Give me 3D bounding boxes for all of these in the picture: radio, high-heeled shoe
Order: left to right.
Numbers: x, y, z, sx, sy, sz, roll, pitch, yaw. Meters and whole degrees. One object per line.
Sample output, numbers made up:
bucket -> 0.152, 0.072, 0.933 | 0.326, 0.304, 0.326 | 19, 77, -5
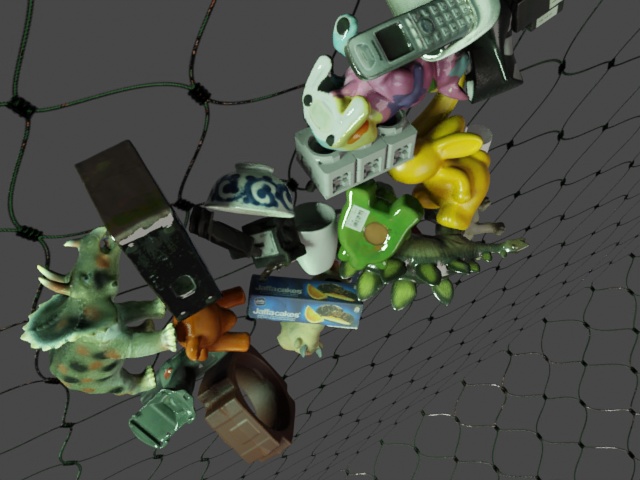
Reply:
radio -> -0.201, 0.000, 0.663 | 0.073, 0.131, 0.229 | -31, 150, -11
high-heeled shoe -> 0.240, -0.285, 0.788 | 0.086, 0.145, 0.249 | -19, -176, 13

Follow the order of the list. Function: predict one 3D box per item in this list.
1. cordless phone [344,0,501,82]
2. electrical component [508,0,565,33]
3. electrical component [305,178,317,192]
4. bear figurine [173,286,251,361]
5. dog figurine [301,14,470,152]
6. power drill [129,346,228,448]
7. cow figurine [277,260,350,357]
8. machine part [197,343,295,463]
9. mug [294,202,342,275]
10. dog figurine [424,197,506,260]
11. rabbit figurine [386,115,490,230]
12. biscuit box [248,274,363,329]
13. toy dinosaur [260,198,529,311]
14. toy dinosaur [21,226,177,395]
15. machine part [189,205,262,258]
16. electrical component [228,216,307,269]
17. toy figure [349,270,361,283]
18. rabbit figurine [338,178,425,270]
cordless phone -> 0.086, -0.253, 0.574 | 0.184, 0.146, 0.089 | -30, -176, -19
electrical component -> 0.295, -0.353, 0.732 | 0.115, 0.058, 0.134 | -32, 150, -1
electrical component -> 0.017, -0.111, 0.830 | 0.063, 0.021, 0.094 | -3, 137, -42
bear figurine -> -0.166, 0.125, 0.844 | 0.132, 0.120, 0.196 | -5, 169, -19
dog figurine -> 0.102, -0.201, 0.710 | 0.219, 0.109, 0.191 | -6, 138, -44
power drill -> -0.259, 0.267, 0.945 | 0.232, 0.086, 0.207 | -42, -173, 11
cow figurine -> -0.011, 0.144, 1.059 | 0.195, 0.127, 0.085 | -48, 144, 17
machine part -> -0.143, 0.320, 1.071 | 0.087, 0.201, 0.201 | -36, 106, 14
mug -> -0.002, -0.003, 0.886 | 0.109, 0.081, 0.107 | -28, 135, -28
dog figurine -> 0.265, -0.033, 1.132 | 0.190, 0.121, 0.172 | 10, 125, -33
rabbit figurine -> 0.187, -0.109, 0.842 | 0.173, 0.122, 0.162 | 17, 124, -30
biscuit box -> -0.027, 0.109, 0.960 | 0.203, 0.063, 0.059 | 5, 125, -5
toy dinosaur -> 0.135, 0.023, 0.965 | 0.472, 0.199, 0.104 | -1, 135, 6
toy dinosaur -> -0.328, 0.159, 0.787 | 0.192, 0.131, 0.404 | 2, 140, -27
machine part -> -0.136, -0.008, 0.752 | 0.039, 0.084, 0.138 | -58, 159, -4
electrical component -> -0.086, 0.005, 0.829 | 0.119, 0.074, 0.048 | -16, -174, 40
toy figure -> 0.051, 0.100, 1.126 | 0.058, 0.064, 0.154 | 11, 133, -2
rabbit figurine -> 0.094, -0.028, 0.854 | 0.170, 0.121, 0.159 | -63, 166, -66
